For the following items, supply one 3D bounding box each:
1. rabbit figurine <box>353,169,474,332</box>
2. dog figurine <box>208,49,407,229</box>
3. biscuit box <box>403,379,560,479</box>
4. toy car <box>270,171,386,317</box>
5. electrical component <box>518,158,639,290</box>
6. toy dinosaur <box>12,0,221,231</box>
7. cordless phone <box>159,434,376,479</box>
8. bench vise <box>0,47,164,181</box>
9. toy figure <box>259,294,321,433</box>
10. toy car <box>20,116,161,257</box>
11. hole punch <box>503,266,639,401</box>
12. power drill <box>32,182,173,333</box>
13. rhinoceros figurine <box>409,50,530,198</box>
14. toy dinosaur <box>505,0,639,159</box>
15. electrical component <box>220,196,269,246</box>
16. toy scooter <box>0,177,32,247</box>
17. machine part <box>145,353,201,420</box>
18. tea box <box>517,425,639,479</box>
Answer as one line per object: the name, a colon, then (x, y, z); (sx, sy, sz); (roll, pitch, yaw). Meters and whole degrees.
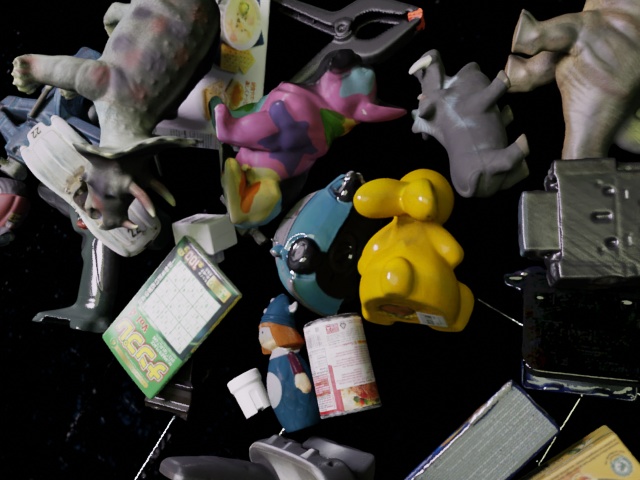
rabbit figurine: (0.094, -0.006, 0.570); (0.122, 0.162, 0.173); (3, 61, 33)
dog figurine: (-0.012, -0.117, 0.628); (0.219, 0.108, 0.191); (-10, 108, -9)
biscuit box: (0.141, 0.229, 0.535); (0.202, 0.059, 0.063); (-45, 69, 5)
toy car: (-0.001, -0.002, 0.618); (0.103, 0.109, 0.161); (14, 73, 41)
electrical component: (0.251, -0.013, 0.487); (0.134, 0.058, 0.115); (-2, 74, 14)
toy dinosaur: (-0.180, -0.210, 0.592); (0.192, 0.131, 0.404); (22, 79, 3)
cordless phone: (-0.050, 0.234, 0.522); (0.147, 0.184, 0.088); (-8, 65, 53)
bench vise: (-0.334, -0.160, 0.748); (0.241, 0.128, 0.223); (24, 63, 19)
toy figure: (-0.038, 0.138, 0.619); (0.064, 0.057, 0.154); (-26, 72, 30)
toy car: (-0.283, -0.066, 0.665); (0.073, 0.056, 0.201); (-44, 92, 1)
hole punch: (0.252, 0.093, 0.520); (0.142, 0.092, 0.116); (1, 59, 23)
power drill: (-0.323, 0.021, 0.747); (0.232, 0.086, 0.207); (9, 74, 19)
rhinoceros figurine: (0.161, -0.132, 0.599); (0.112, 0.073, 0.190); (-22, 65, 15)
toy dinosaur: (0.297, -0.191, 0.549); (0.199, 0.105, 0.471); (15, 95, 18)
electrical component: (-0.088, -0.038, 0.698); (0.063, 0.021, 0.094); (-44, 67, 6)
toy scooter: (-0.526, -0.024, 0.828); (0.184, 0.075, 0.135); (-1, 77, 23)
machine part: (-0.181, 0.150, 0.683); (0.084, 0.039, 0.138); (9, 83, 27)
tea box: (0.227, 0.259, 0.492); (0.170, 0.068, 0.098); (-36, 69, 9)
